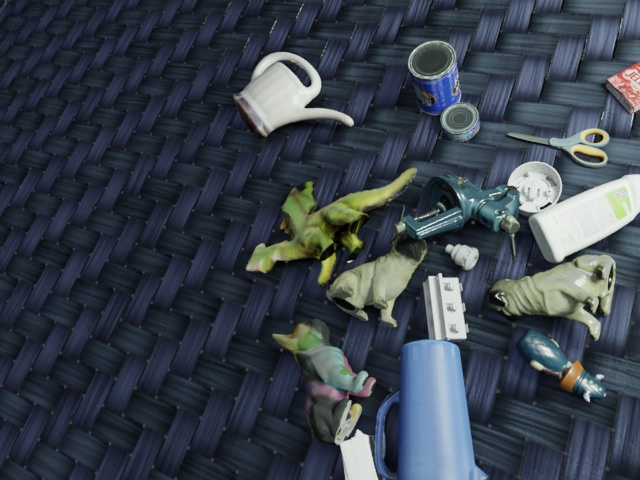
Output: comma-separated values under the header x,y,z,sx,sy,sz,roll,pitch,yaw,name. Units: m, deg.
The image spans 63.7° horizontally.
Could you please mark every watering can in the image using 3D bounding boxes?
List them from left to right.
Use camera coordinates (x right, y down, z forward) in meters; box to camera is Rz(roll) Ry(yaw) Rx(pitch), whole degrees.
x,y,z,sx,sy,sz,roll,pitch,yaw,name
-0.084,-0.343,1.296,0.224,0.102,0.353,-38,60,2,watering can

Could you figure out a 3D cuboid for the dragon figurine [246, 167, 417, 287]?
x,y,z,sx,sy,sz,roll,pitch,yaw,name
0.003,-0.058,1.148,0.412,0.120,0.246,-45,53,-5,dragon figurine
